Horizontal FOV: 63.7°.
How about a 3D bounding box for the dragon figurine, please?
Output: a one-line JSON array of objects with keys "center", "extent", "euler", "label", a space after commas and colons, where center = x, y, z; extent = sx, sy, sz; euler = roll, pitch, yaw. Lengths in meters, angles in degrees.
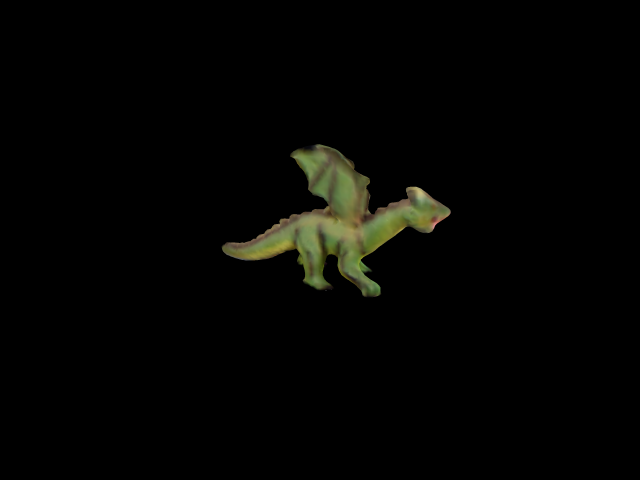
[{"center": [0.003, -0.043, 0.850], "extent": [0.411, 0.238, 0.124], "euler": [9, 25, 18], "label": "dragon figurine"}]
